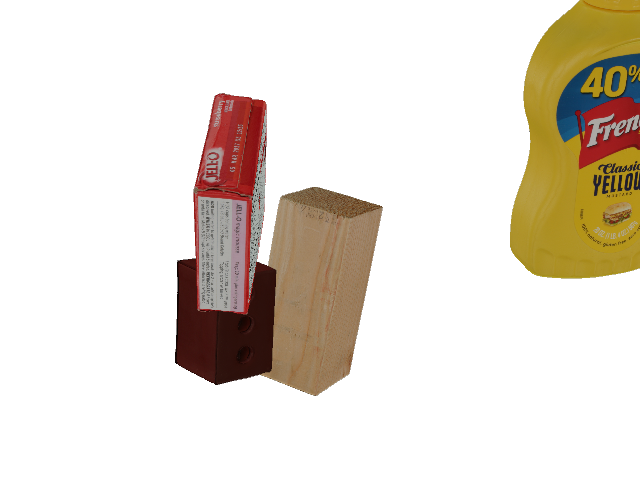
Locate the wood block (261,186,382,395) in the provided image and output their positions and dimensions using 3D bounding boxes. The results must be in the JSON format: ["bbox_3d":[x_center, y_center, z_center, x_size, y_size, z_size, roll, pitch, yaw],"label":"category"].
[{"bbox_3d":[-0.006,0.054,1.197,0.090,0.206,0.090,18,18,23],"label":"wood block"}]

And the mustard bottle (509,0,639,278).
[{"bbox_3d":[0.162,-0.074,0.605,0.096,0.192,0.058,-7,29,-11],"label":"mustard bottle"}]

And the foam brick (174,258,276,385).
[{"bbox_3d":[-0.067,0.054,0.755,0.052,0.078,0.051,-9,17,-40],"label":"foam brick"}]

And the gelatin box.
[{"bbox_3d":[-0.046,-0.018,0.546,0.030,0.073,0.089,5,-44,1],"label":"gelatin box"}]
